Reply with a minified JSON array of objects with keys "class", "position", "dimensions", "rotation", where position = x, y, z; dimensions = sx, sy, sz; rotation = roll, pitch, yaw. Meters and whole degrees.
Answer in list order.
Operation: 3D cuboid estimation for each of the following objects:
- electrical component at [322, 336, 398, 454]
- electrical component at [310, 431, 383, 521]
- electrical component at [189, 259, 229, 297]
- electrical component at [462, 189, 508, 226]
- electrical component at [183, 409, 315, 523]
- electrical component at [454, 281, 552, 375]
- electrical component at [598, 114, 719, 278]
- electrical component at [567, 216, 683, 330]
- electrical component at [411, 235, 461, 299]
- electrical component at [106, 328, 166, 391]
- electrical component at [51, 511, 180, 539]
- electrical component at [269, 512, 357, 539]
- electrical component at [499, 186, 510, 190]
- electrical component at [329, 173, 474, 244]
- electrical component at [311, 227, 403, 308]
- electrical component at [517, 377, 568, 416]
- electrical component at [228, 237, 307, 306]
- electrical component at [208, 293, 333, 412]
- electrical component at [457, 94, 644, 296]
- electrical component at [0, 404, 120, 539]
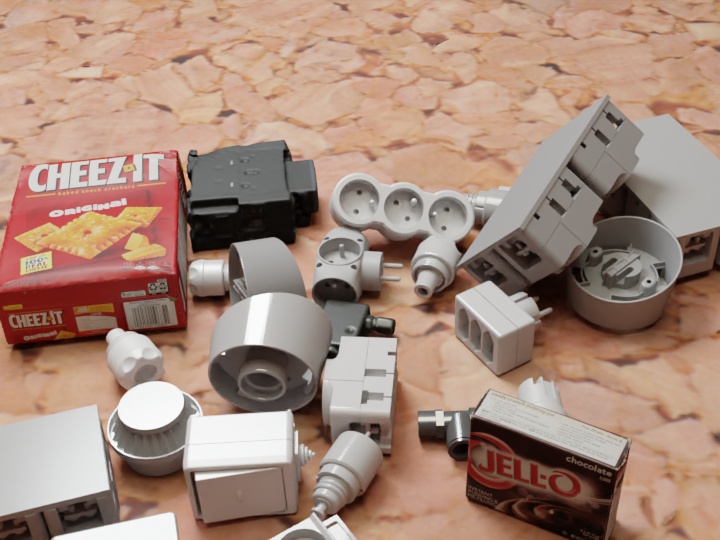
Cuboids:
[{"class":"electrical component","position":[0.000,0.101,0.878],"dimensions":[0.056,0.050,0.089],"rotation":[2,40,5]},{"class":"electrical component","position":[-0.014,0.158,0.818],"dimensions":[0.040,0.040,0.078],"rotation":[17,44,22]},{"class":"electrical component","position":[-0.129,0.007,1.013],"dimensions":[0.061,0.035,0.035],"rotation":[-1,39,-2]},{"class":"electrical component","position":[0.129,-0.062,1.077],"dimensions":[0.078,0.040,0.040],"rotation":[10,41,16]},{"class":"electrical component","position":[-0.082,0.150,0.815],"dimensions":[0.096,0.061,0.061],"rotation":[-3,39,-1]},{"class":"electrical component","position":[0.132,0.043,0.943],"dimensions":[0.077,0.047,0.065],"rotation":[-23,43,-23]},{"class":"electrical component","position":[0.305,-0.073,1.064],"dimensions":[0.105,0.060,0.186],"rotation":[-14,41,-13]},{"class":"electrical component","position":[0.236,0.004,0.970],"dimensions":[0.099,0.064,0.099],"rotation":[0,40,0]},{"class":"electrical component","position":[0.068,0.001,1.002],"dimensions":[0.043,0.043,0.062],"rotation":[11,43,17]},{"class":"electrical component","position":[-0.199,0.074,0.929],"dimensions":[0.043,0.043,0.062],"rotation":[-25,43,-25]},{"class":"electrical component","position":[-0.163,0.223,0.740],"dimensions":[0.100,0.048,0.099],"rotation":[-11,40,-9]},{"class":"electrical component","position":[-0.015,0.230,0.712],"dimensions":[0.079,0.063,0.121],"rotation":[-24,44,-24]},{"class":"electrical component","position":[0.172,-0.077,1.098],"dimensions":[0.061,0.035,0.035],"rotation":[7,40,15]},{"class":"electrical component","position":[0.038,-0.054,1.059],"dimensions":[0.138,0.073,0.052],"rotation":[11,82,-5]},{"class":"electrical component","position":[0.000,0.000,1.006],"dimensions":[0.079,0.044,0.077],"rotation":[3,40,8]},{"class":"electrical component","position":[0.146,0.113,0.864],"dimensions":[0.040,0.040,0.046],"rotation":[-1,34,2]},{"class":"electrical component","position":[-0.089,0.022,0.945],"dimensions":[0.064,0.099,0.099],"rotation":[-17,41,-26]},{"class":"electrical component","position":[-0.075,0.070,0.884],"dimensions":[0.099,0.099,0.064],"rotation":[2,46,6]},{"class":"electrical component","position":[0.182,-0.063,0.998],"dimensions":[0.060,0.105,0.186],"rotation":[42,59,-8]},{"class":"electrical component","position":[-0.261,0.169,0.802],"dimensions":[0.150,0.061,0.089],"rotation":[-12,40,-11]}]
